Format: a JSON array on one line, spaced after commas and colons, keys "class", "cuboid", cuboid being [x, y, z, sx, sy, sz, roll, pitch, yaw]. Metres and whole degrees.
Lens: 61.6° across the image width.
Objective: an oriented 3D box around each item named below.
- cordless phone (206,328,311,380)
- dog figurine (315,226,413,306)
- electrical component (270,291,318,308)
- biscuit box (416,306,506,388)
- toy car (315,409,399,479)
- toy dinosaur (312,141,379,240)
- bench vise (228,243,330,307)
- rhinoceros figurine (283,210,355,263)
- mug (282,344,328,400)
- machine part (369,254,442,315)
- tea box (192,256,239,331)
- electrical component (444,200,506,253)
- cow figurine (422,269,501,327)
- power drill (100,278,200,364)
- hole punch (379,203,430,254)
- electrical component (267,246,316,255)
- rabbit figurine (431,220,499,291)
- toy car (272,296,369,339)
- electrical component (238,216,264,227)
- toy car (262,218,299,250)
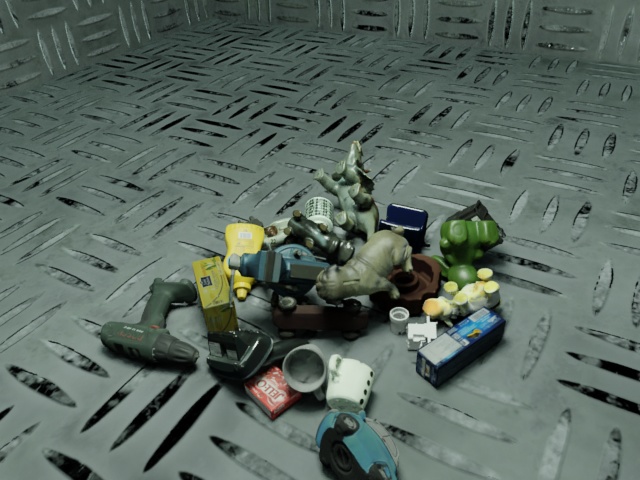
[{"class": "cordless phone", "cuboid": [-0.123, 0.217, 1.093, 0.184, 0.088, 0.147, -5, 0, -41]}, {"class": "dog figurine", "cuboid": [0.088, 0.047, 1.098, 0.190, 0.172, 0.121, 3, 10, -44]}, {"class": "electrical component", "cuboid": [-0.062, 0.144, 1.207, 0.102, 0.045, 0.078, 23, 45, 32]}, {"class": "biscuit box", "cuboid": [0.283, 0.209, 1.073, 0.203, 0.062, 0.059, -25, 40, -27]}, {"class": "toy car", "cuboid": [0.075, 0.344, 0.875, 0.103, 0.109, 0.162, -12, 42, -41]}, {"class": "toy dinosaur", "cuboid": [0.102, -0.098, 1.458, 0.131, 0.192, 0.405, -36, 49, 25]}, {"class": "bench vise", "cuboid": [-0.099, 0.068, 1.182, 0.224, 0.128, 0.241, -4, -2, -16]}, {"class": "rhinoceros figurine", "cuboid": [-0.003, -0.004, 1.347, 0.190, 0.112, 0.073, 28, 85, 17]}, {"class": "mug", "cuboid": [-0.016, 0.246, 1.025, 0.081, 0.109, 0.107, -35, -3, 4]}, {"class": "machine part", "cuboid": [0.194, 0.099, 1.235, 0.179, 0.055, 0.179, -5, 35, 4]}, {"class": "tea box", "cuboid": [-0.235, 0.126, 1.205, 0.068, 0.098, 0.170, -14, 35, -15]}, {"class": "electrical component", "cuboid": [0.367, -0.018, 1.316, 0.134, 0.115, 0.058, -33, 6, 42]}, {"class": "cow figurine", "cuboid": [0.307, 0.137, 1.160, 0.167, 0.098, 0.068, -23, 41, 5]}, {"class": "power drill", "cuboid": [-0.338, 0.178, 1.167, 0.232, 0.085, 0.207, 2, 44, 12]}, {"class": "hole punch", "cuboid": [0.205, -0.016, 1.343, 0.142, 0.115, 0.092, 11, 33, 15]}, {"class": "electrical component", "cuboid": [-0.076, 0.052, 1.332, 0.119, 0.047, 0.075, 9, 37, 17]}, {"class": "rabbit figurine", "cuboid": [0.317, 0.044, 1.236, 0.121, 0.170, 0.159, 1, -5, -23]}, {"class": "toy car", "cuboid": [0.000, 0.162, 1.134, 0.202, 0.089, 0.053, 0, 27, 0]}, {"class": "electrical component", "cuboid": [-0.188, -0.035, 1.485, 0.063, 0.021, 0.094, -22, 39, -24]}, {"class": "toy car", "cuboid": [-0.142, -0.007, 1.414, 0.202, 0.056, 0.074, -15, 38, -16]}]
